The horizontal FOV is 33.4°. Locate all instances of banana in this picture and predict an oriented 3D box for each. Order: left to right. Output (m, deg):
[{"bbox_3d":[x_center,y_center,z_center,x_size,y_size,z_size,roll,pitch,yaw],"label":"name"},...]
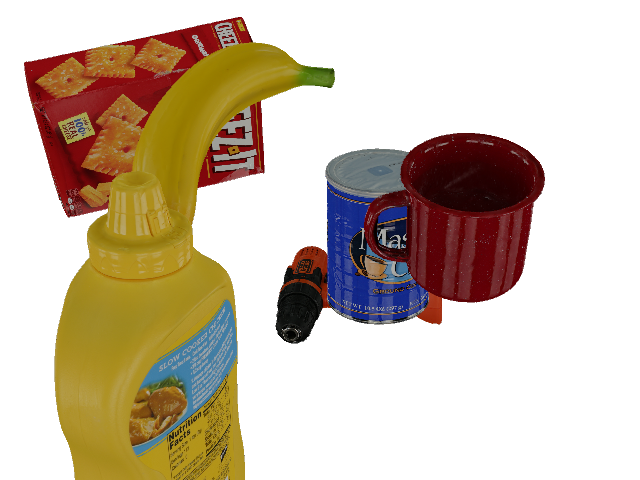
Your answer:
[{"bbox_3d":[-0.061,-0.066,0.603,0.070,0.037,0.197,19,44,17],"label":"banana"}]

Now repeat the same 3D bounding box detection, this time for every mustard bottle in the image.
[{"bbox_3d":[-0.070,0.061,0.450,0.058,0.192,0.096,15,32,24],"label":"mustard bottle"}]

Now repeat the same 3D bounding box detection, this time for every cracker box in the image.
[{"bbox_3d":[-0.166,-0.117,1.053,0.213,0.072,0.164,-13,-38,-11],"label":"cracker box"}]

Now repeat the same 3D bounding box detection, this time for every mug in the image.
[{"bbox_3d":[0.087,-0.011,0.713,0.117,0.081,0.093,-8,40,-7],"label":"mug"}]

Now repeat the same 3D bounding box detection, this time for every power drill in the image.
[{"bbox_3d":[0.046,0.060,1.227,0.188,0.057,0.184,0,28,8],"label":"power drill"}]

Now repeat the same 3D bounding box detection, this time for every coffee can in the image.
[{"bbox_3d":[0.057,-0.005,1.030,0.103,0.140,0.103,-1,27,0],"label":"coffee can"}]
